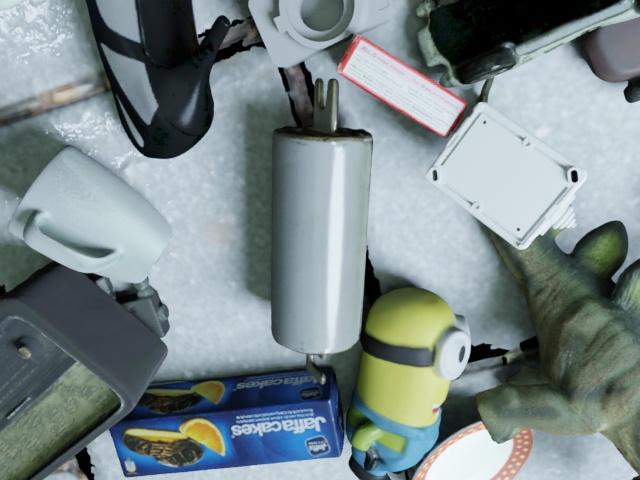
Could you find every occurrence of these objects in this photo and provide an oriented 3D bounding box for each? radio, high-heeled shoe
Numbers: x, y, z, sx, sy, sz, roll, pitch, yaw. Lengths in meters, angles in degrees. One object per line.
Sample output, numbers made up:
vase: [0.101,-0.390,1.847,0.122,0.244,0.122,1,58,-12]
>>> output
radio: [-0.255,0.130,0.468,0.229,0.073,0.131,-39,101,21]
high-heeled shoe: [-0.151,-0.184,0.395,0.145,0.086,0.248,-37,85,43]

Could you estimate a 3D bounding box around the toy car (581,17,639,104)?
toy car: [0.280,-0.175,0.365,0.202,0.053,0.089,-30,93,16]

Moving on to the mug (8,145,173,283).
mug: [-0.174,-0.010,0.421,0.107,0.110,0.080,32,103,-20]

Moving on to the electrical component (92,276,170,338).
electrical component: [-0.168,0.071,0.485,0.063,0.021,0.093,-12,106,7]

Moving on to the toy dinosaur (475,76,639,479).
toy dinosaur: [0.227,0.099,0.404,0.198,0.105,0.471,-42,83,28]

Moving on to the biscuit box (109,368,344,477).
biscuit box: [-0.081,0.164,0.488,0.203,0.059,0.062,-8,107,6]

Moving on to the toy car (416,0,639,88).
toy car: [0.158,-0.164,0.350,0.202,0.056,0.073,-16,98,34]

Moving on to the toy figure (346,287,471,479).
toy figure: [0.066,0.128,0.458,0.089,0.082,0.180,16,111,-5]

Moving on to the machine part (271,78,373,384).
machine part: [-0.001,-0.001,0.424,0.079,0.079,0.243,2,108,3]
